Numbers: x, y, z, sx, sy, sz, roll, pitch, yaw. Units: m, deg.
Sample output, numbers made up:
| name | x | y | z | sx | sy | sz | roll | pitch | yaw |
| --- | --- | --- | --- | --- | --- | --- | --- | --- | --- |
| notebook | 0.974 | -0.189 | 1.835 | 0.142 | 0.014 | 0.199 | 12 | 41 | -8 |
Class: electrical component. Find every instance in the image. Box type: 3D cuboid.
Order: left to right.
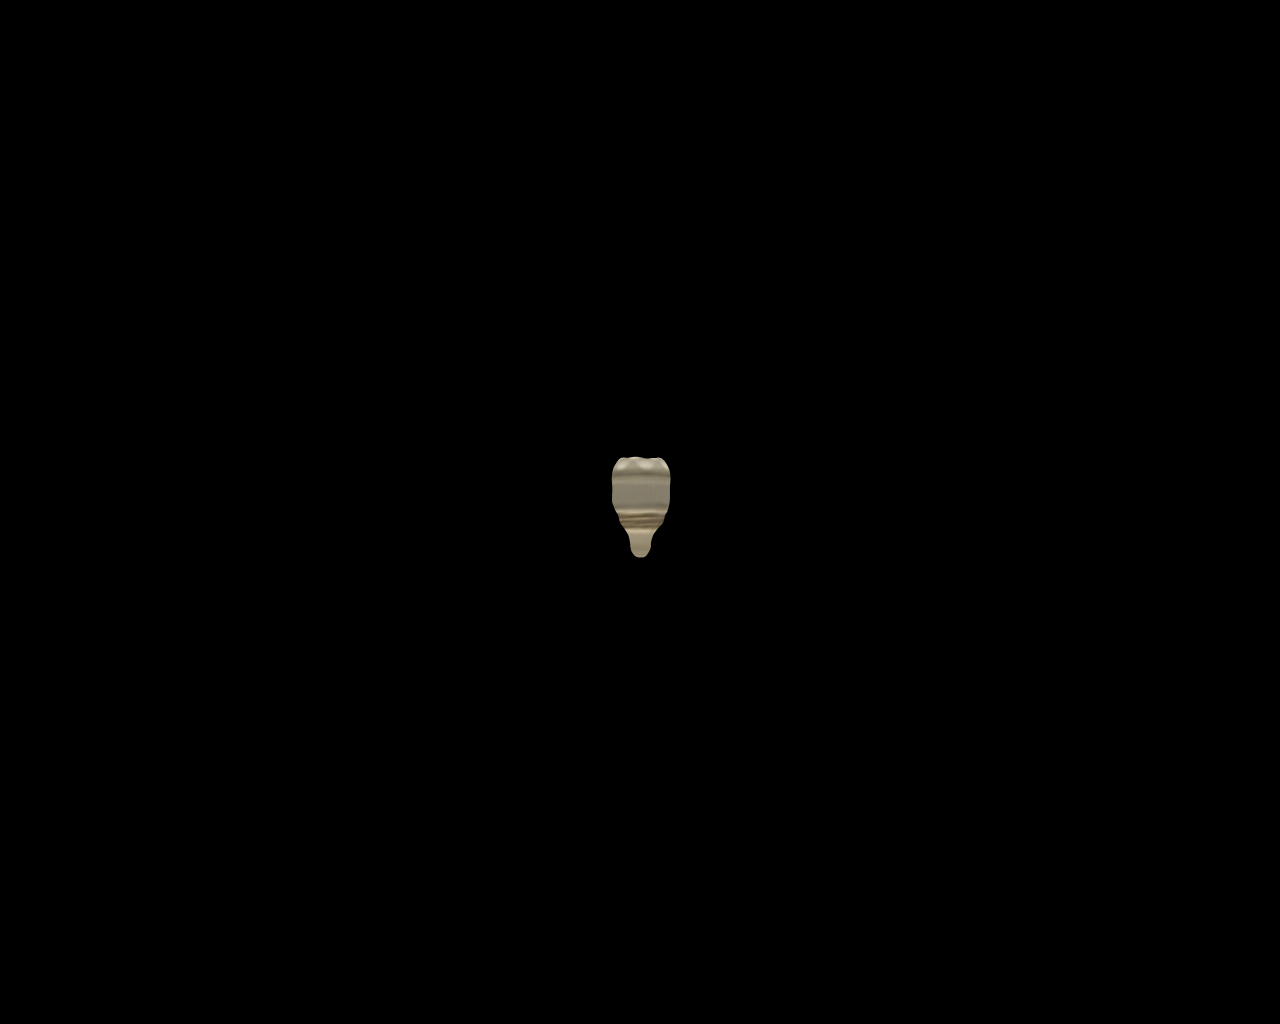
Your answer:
| name | x | y | z | sx | sy | sz | roll | pitch | yaw |
| --- | --- | --- | --- | --- | --- | --- | --- | --- | --- |
| electrical component | 0.001 | -0.003 | 0.650 | 0.035 | 0.061 | 0.035 | 0 | -2 | 0 |
